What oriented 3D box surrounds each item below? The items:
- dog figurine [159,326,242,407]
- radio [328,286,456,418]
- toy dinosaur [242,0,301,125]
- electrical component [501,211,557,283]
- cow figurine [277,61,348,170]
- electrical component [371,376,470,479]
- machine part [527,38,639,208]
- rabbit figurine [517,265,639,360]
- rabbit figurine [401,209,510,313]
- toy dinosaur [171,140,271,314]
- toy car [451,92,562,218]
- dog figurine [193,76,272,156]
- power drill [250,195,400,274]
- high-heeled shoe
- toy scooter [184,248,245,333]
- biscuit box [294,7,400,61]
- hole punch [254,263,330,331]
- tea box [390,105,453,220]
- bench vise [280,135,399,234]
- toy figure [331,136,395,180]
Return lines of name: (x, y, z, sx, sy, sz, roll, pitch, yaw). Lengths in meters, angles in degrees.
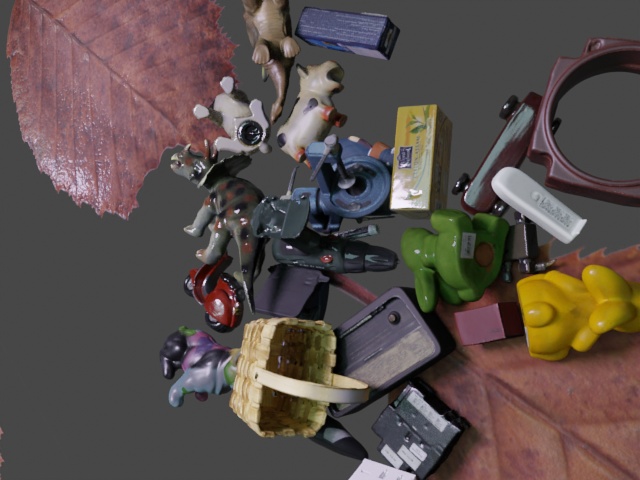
dog figurine: (-0.198, 0.231, 1.060, 0.219, 0.108, 0.191, -31, 64, 21)
radio: (0.094, 0.183, 0.890, 0.229, 0.073, 0.131, -39, 63, 22)
toy dinosaur: (-0.105, -0.447, 1.039, 0.105, 0.198, 0.471, -3, 84, -8)
electrical component: (0.303, 0.008, 0.801, 0.078, 0.045, 0.102, -29, 62, 57)
cow figurine: (-0.016, -0.250, 1.027, 0.127, 0.085, 0.195, 38, 104, 25)
electrical component: (0.151, 0.302, 0.845, 0.115, 0.058, 0.134, 43, 106, 32)
machine part: (0.395, -0.155, 0.713, 0.202, 0.087, 0.201, 17, 92, 19)
rabbit figurine: (0.354, 0.084, 0.705, 0.173, 0.162, 0.122, -5, 67, 15)
rabbit figurine: (0.196, 0.029, 0.836, 0.170, 0.121, 0.159, 7, 102, 62)
toy dinosaur: (-0.158, -0.050, 1.032, 0.405, 0.131, 0.192, 45, 114, 41)
toy car: (0.285, -0.127, 0.824, 0.089, 0.053, 0.202, 32, 100, 17)
dog figurine: (-0.156, -0.238, 1.096, 0.121, 0.190, 0.172, -32, 95, 6)
power drill: (-0.002, -0.003, 0.902, 0.232, 0.207, 0.086, 3, 75, 31)
high-heeled shoe: (0.000, 0.275, 0.960, 0.249, 0.086, 0.145, 25, 66, 17)
toy scooter: (-0.206, 0.093, 1.103, 0.184, 0.075, 0.135, 42, 106, 35)
biscuit box: (0.048, -0.393, 1.017, 0.203, 0.059, 0.062, 24, 97, 33)
hole punch: (-0.045, 0.113, 0.997, 0.142, 0.092, 0.116, 6, 53, 37)
tea box: (0.167, -0.123, 0.874, 0.068, 0.098, 0.169, 1, 82, 29)
bench vise: (0.022, -0.095, 0.895, 0.224, 0.240, 0.129, 11, 68, 20)
toy figure: (0.087, -0.148, 0.956, 0.155, 0.064, 0.058, 15, 54, 29)
